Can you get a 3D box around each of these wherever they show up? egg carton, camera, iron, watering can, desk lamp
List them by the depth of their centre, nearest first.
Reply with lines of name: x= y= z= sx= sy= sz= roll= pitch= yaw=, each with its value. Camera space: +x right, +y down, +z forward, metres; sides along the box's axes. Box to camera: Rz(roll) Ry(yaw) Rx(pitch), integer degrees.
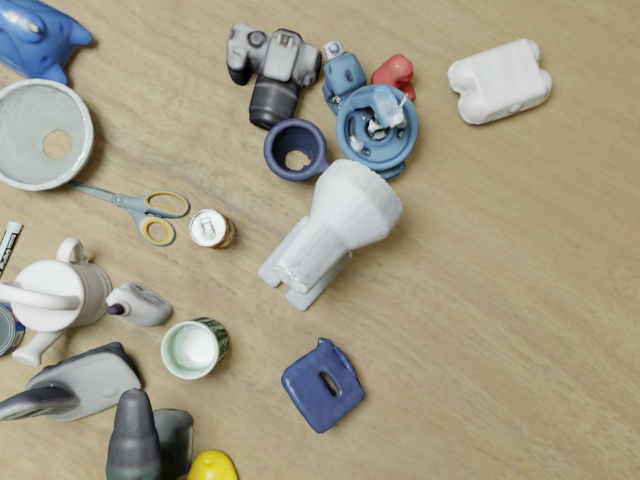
watering can: x=-0.370 y=0.085 z=0.791 sx=0.101 sy=0.194 sz=0.173 roll=-6 pitch=87 yaw=-1
desk lamp: x=0.007 y=0.003 z=0.791 sx=0.118 sy=0.213 sz=0.203 roll=40 pitch=87 yaw=2
iron: x=-0.481 y=-0.334 z=0.840 sx=0.258 sy=0.141 sz=0.119 roll=28 pitch=87 yaw=1
camera: x=-0.079 y=-0.242 z=0.860 sx=0.143 sy=0.101 sz=0.137 roll=14 pitch=87 yaw=0
egg carton: x=0.276 y=-0.242 z=0.881 sx=0.150 sy=0.069 sz=0.107 roll=-21 pitch=87 yaw=-2

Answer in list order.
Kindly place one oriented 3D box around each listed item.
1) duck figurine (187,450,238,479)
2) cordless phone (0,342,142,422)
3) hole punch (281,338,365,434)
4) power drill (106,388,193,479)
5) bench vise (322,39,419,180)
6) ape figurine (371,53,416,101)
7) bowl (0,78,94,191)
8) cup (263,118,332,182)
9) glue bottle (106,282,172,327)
duck figurine: x=-0.161 y=0.366 z=0.832 sx=0.077 sy=0.086 sz=0.105 roll=-2 pitch=87 yaw=-1
cordless phone: x=-0.343 y=0.208 z=0.789 sx=0.147 sy=0.185 sz=0.094 roll=-25 pitch=87 yaw=-2
hole punch: x=0.005 y=0.211 z=0.840 sx=0.101 sy=0.091 sz=0.108 roll=-35 pitch=88 yaw=-2
power drill: x=-0.231 y=0.298 z=0.773 sx=0.075 sy=0.208 sz=0.230 roll=1 pitch=87 yaw=0
bench vise: x=0.055 y=-0.186 z=0.799 sx=0.207 sy=0.219 sz=0.121 roll=44 pitch=87 yaw=2
ape figurine: x=0.117 y=-0.248 z=0.868 sx=0.076 sy=0.092 sz=0.078 roll=11 pitch=87 yaw=0
bowl: x=-0.413 y=-0.151 z=0.863 sx=0.167 sy=0.074 sz=0.167 roll=0 pitch=87 yaw=-1
cup: x=-0.024 y=-0.120 z=0.857 sx=0.118 sy=0.095 sz=0.092 roll=30 pitch=87 yaw=1
glue bottle: x=-0.263 y=0.092 z=0.802 sx=0.078 sy=0.173 sz=0.037 roll=38 pitch=87 yaw=2
